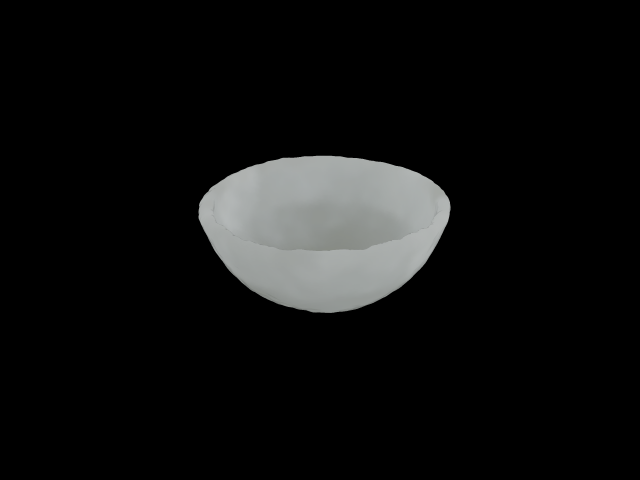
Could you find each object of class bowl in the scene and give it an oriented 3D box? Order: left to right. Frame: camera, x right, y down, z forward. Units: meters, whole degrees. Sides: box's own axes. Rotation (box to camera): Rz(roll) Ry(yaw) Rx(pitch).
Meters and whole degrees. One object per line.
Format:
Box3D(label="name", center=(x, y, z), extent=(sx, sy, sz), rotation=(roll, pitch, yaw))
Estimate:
Box3D(label="bowl", center=(0.004, 0.001, 0.400), extent=(0.167, 0.075, 0.167), rotation=(0, 28, 0))
